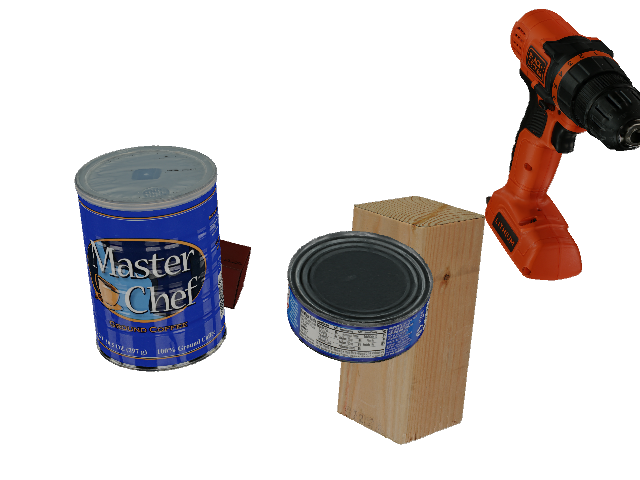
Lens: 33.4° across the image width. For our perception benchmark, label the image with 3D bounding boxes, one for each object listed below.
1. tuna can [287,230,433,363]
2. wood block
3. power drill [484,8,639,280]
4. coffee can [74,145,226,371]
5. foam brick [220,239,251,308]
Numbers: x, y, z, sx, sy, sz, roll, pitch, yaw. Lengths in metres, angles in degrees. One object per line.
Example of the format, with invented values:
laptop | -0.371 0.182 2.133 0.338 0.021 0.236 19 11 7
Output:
tuna can | 0.023 0.033 0.635 0.086 0.034 0.086 2 38 -2
wood block | 0.084 0.071 1.000 0.090 0.206 0.090 -10 21 -42
power drill | 0.187 -0.065 0.827 0.057 0.188 0.184 -1 34 -13
coffee can | -0.125 0.012 0.805 0.103 0.140 0.103 -1 28 0
foam brick | -0.120 0.031 1.140 0.078 0.051 0.053 16 31 1
